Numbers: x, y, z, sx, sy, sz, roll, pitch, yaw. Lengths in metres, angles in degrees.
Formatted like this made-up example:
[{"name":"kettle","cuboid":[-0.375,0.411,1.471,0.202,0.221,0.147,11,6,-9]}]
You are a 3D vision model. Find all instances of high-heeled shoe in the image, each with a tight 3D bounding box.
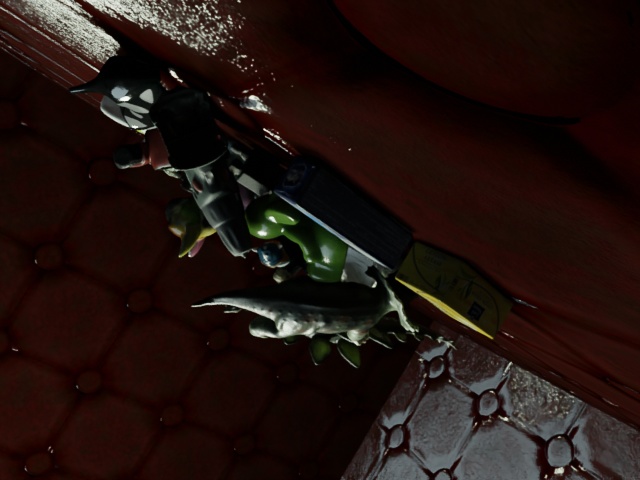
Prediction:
[{"name":"high-heeled shoe","cuboid":[-0.229,-0.207,0.753,0.145,0.086,0.249,-4,-173,18]}]

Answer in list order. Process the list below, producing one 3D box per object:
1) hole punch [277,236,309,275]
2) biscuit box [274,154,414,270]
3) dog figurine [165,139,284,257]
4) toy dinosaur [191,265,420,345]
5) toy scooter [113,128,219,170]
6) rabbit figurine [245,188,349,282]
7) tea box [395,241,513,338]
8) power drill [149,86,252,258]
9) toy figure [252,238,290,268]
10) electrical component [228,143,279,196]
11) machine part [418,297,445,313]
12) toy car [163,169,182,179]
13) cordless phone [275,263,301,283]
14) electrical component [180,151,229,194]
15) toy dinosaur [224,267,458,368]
[{"name":"hole punch","cuboid":[-0.002,-0.003,0.966,0.092,0.142,0.116,36,-164,-42]},{"name":"biscuit box","cuboid":[0.036,-0.034,0.715,0.202,0.063,0.059,34,177,-37]},{"name":"dog figurine","cuboid":[-0.161,-0.050,0.943,0.191,0.219,0.108,32,-179,0]},{"name":"toy dinosaur","cuboid":[0.004,0.104,0.882,0.405,0.131,0.192,-1,160,-19]},{"name":"toy scooter","cuboid":[-0.246,-0.159,0.917,0.184,0.075,0.135,-12,-175,15]},{"name":"rabbit figurine","cuboid":[-0.036,-0.022,0.806,0.170,0.121,0.159,12,153,3]},{"name":"tea box","cuboid":[0.205,0.077,0.811,0.169,0.068,0.098,35,175,-41]},{"name":"power drill","cuboid":[-0.151,-0.097,0.728,0.207,0.086,0.232,77,168,-79]},{"name":"toy figure","cuboid":[-0.084,0.025,1.045,0.058,0.064,0.154,56,-170,3]},{"name":"electrical component","cuboid":[-0.107,-0.099,0.855,0.102,0.078,0.045,27,135,-24]},{"name":"machine part","cuboid":[0.229,0.096,1.020,0.179,0.056,0.179,31,176,2]},{"name":"toy car","cuboid":[-0.300,-0.188,1.144,0.056,0.073,0.202,31,164,-13]},{"name":"cordless phone","cuboid":[-0.024,0.024,1.133,0.088,0.184,0.147,38,174,-29]},{"name":"electrical component","cuboid":[-0.234,-0.143,1.108,0.058,0.115,0.134,28,179,-27]},{"name":"toy dinosaur","cuboid":[0.045,0.158,1.078,0.471,0.105,0.199,4,-143,-15]}]
